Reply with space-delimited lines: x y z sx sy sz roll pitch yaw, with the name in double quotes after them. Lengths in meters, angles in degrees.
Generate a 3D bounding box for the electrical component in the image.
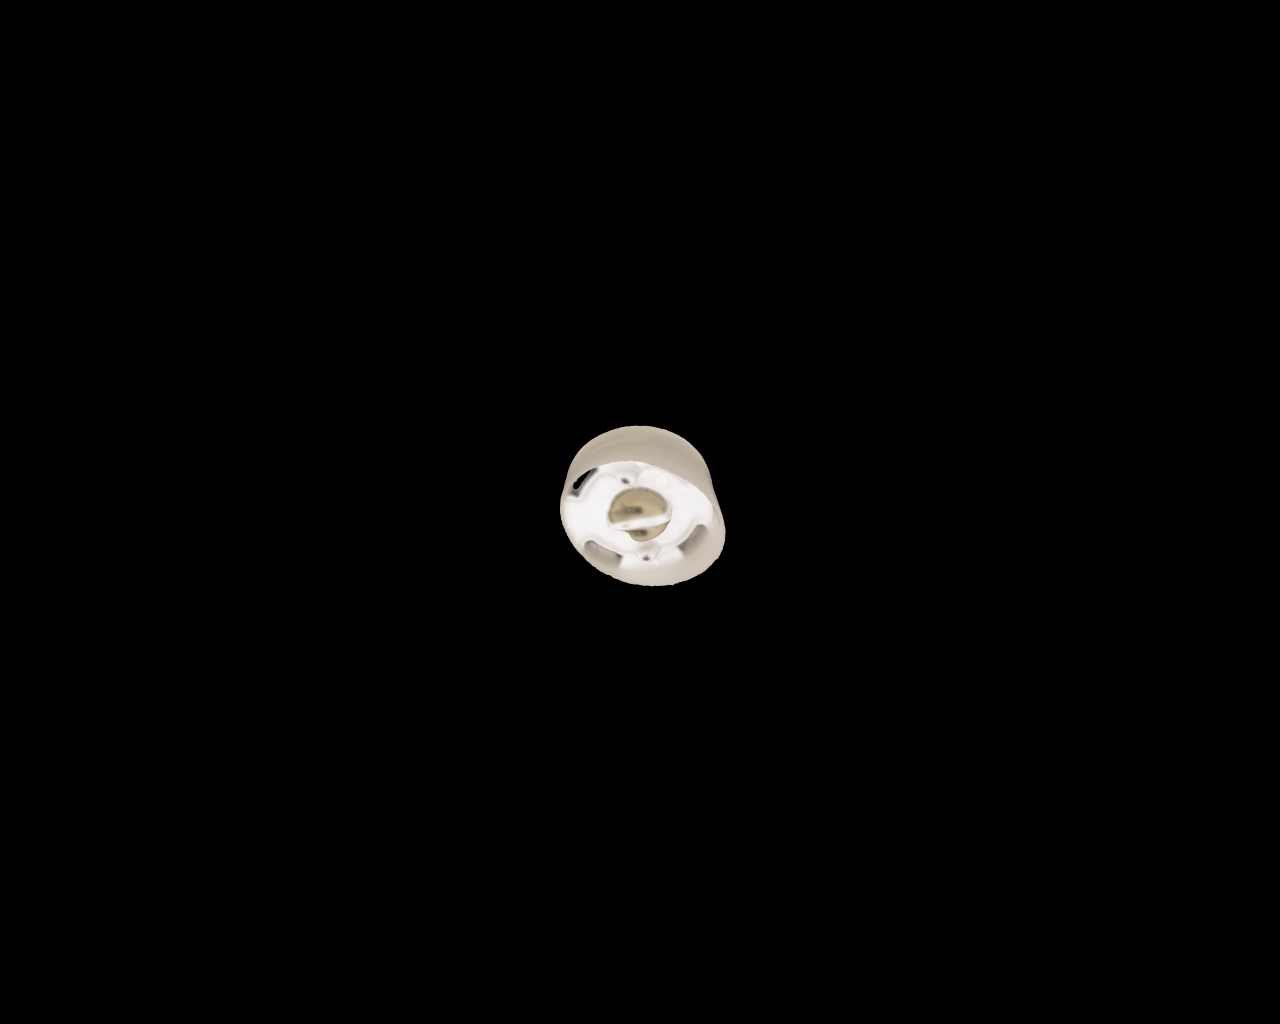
0.001 -0.003 0.650 0.099 0.099 0.064 0 37 0 "electrical component"
